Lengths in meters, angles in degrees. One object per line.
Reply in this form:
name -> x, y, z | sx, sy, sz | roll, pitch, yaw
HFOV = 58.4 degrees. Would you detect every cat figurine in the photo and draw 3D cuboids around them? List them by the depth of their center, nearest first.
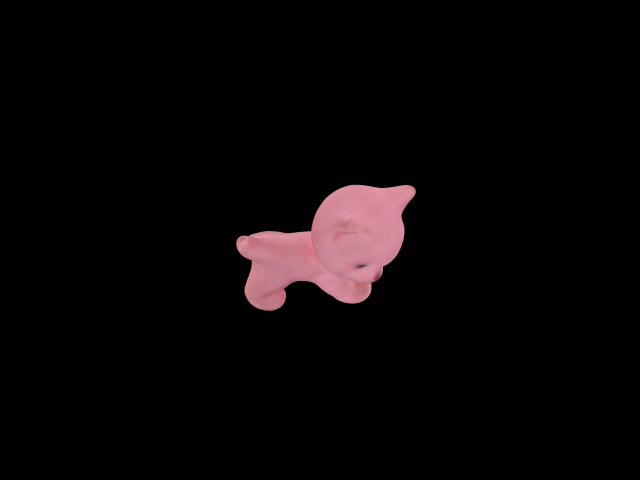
cat figurine -> 0.004, 0.001, 0.400 | 0.128, 0.118, 0.067 | -7, 70, -2
